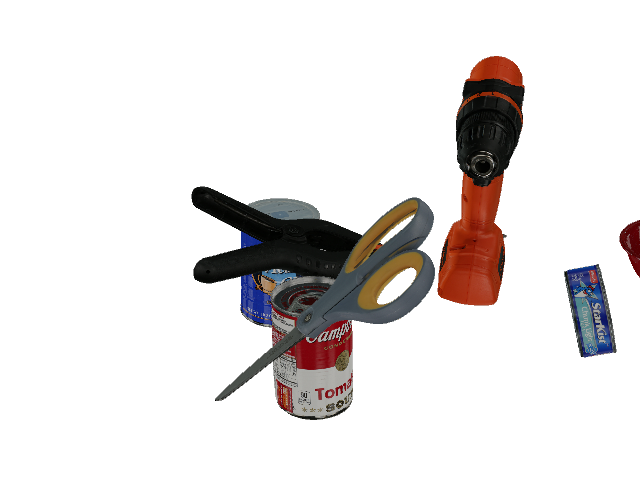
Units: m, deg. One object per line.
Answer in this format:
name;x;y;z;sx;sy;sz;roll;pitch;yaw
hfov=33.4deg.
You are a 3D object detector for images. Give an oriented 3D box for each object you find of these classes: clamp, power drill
clamp;-0.036;0.009;1.084;0.210;0.036;0.164;12;30;-6
power drill;0.135;-0.042;0.893;0.057;0.188;0.184;10;32;10

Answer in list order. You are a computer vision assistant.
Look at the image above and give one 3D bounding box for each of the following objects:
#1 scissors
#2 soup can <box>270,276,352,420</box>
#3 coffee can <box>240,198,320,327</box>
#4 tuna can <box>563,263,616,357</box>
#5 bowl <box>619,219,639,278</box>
scissors;0.005;0.057;0.686;0.016;0.202;0.096;36;11;-27
soup can;-0.007;0.090;0.896;0.068;0.102;0.068;-1;25;0
coffee can;-0.054;0.028;1.394;0.103;0.140;0.103;1;25;-1
tuna can;0.255;0.067;1.011;0.034;0.086;0.086;-11;-2;12
bowl;0.403;0.026;1.150;0.162;0.055;0.162;-2;24;1
